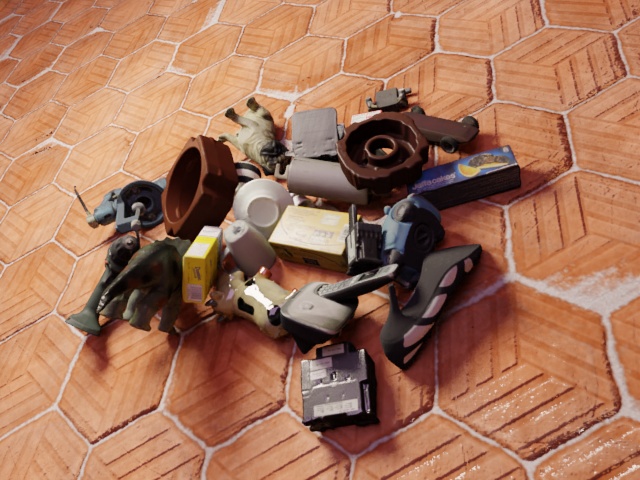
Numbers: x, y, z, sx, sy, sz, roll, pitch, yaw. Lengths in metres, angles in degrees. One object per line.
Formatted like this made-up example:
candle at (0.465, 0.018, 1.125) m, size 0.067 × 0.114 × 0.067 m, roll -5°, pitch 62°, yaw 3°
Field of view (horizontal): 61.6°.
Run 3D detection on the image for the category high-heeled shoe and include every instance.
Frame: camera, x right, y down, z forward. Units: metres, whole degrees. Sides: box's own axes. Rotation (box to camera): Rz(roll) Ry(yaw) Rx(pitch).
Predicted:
high-heeled shoe at (0.195, 0.104, 0.884) m, size 0.249 × 0.145 × 0.086 m, roll -22°, pitch 17°, yaw -28°

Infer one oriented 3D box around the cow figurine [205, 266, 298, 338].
cow figurine at (-0.124, 0.117, 0.997) m, size 0.195 × 0.085 × 0.127 m, roll 28°, pitch 63°, yaw 37°

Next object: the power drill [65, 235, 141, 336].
power drill at (-0.441, 0.089, 1.107) m, size 0.232 × 0.086 × 0.207 m, roll -13°, pitch 56°, yaw 67°

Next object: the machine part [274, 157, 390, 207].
machine part at (0.023, -0.119, 1.088) m, size 0.243 × 0.079 × 0.079 m, roll 10°, pitch 58°, yaw 12°

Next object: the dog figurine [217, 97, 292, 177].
dog figurine at (-0.124, -0.237, 1.285) m, size 0.191 × 0.121 × 0.172 m, roll 37°, pitch 50°, yaw 13°

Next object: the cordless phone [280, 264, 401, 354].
cordless phone at (0.040, 0.099, 0.866) m, size 0.184 × 0.088 × 0.146 m, roll -26°, pitch 6°, yaw 29°

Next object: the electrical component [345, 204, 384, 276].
electrical component at (0.074, -0.001, 0.936) m, size 0.048 × 0.074 × 0.119 m, roll 8°, pitch 60°, yaw -14°

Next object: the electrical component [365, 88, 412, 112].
electrical component at (0.157, -0.322, 1.235) m, size 0.102 × 0.045 × 0.078 m, roll -5°, pitch 54°, yaw 21°

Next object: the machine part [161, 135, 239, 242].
machine part at (-0.265, -0.109, 1.179) m, size 0.201 × 0.087 × 0.202 m, roll -49°, pitch 41°, yaw 29°

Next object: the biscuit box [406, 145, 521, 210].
biscuit box at (0.265, -0.110, 1.006) m, size 0.203 × 0.062 × 0.059 m, roll -16°, pitch 48°, yaw 12°

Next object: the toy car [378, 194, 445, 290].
toy car at (0.145, 0.004, 0.956) m, size 0.103 × 0.109 × 0.161 m, roll 1°, pitch 67°, yaw 55°

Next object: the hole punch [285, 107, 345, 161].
hole punch at (-0.001, -0.227, 1.218) m, size 0.142 × 0.092 × 0.115 m, roll -2°, pitch 80°, yaw 14°

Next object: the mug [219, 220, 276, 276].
mug at (-0.156, 0.017, 1.071) m, size 0.109 × 0.107 × 0.081 m, roll -33°, pitch 46°, yaw -5°

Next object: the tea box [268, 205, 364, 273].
tea box at (-0.002, -0.003, 1.041) m, size 0.170 × 0.068 × 0.098 m, roll 11°, pitch 59°, yaw 32°

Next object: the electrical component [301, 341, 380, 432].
electrical component at (0.031, 0.227, 0.851) m, size 0.115 × 0.058 × 0.134 m, roll -12°, pitch 50°, yaw 14°

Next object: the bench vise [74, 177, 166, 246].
bench vise at (-0.448, -0.068, 1.252) m, size 0.224 × 0.128 × 0.241 m, roll -15°, pitch 28°, yaw -10°

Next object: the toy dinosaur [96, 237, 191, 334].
toy dinosaur at (-0.302, 0.067, 0.982) m, size 0.131 × 0.405 × 0.192 m, roll 16°, pitch 77°, yaw -7°

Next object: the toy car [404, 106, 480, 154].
toy car at (0.237, -0.227, 1.119) m, size 0.202 × 0.053 × 0.089 m, roll 25°, pitch 57°, yaw 41°

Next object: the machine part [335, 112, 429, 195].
machine part at (0.118, -0.166, 1.026) m, size 0.179 × 0.056 × 0.179 m, roll -6°, pitch 53°, yaw 7°

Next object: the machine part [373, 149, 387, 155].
machine part at (0.126, -0.163, 1.114) m, size 0.139 × 0.039 × 0.084 m, roll 50°, pitch 118°, yaw 35°
